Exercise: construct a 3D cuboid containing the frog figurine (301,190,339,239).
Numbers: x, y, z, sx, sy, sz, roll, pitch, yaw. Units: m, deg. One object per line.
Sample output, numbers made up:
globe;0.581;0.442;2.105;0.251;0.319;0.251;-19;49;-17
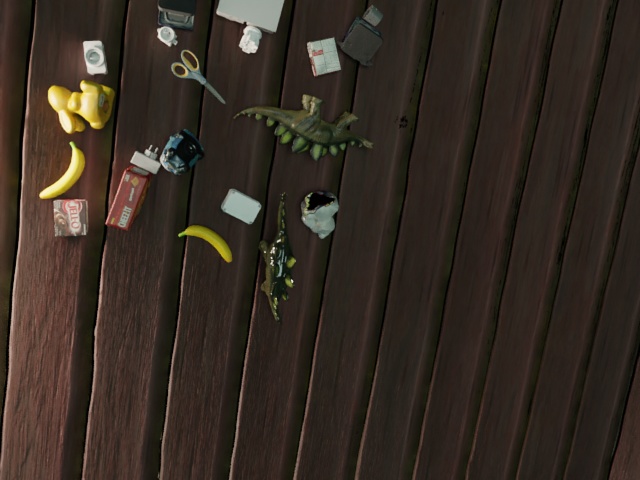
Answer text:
frog figurine;0.005;-0.089;1.776;0.138;0.124;0.156;-39;144;-13
